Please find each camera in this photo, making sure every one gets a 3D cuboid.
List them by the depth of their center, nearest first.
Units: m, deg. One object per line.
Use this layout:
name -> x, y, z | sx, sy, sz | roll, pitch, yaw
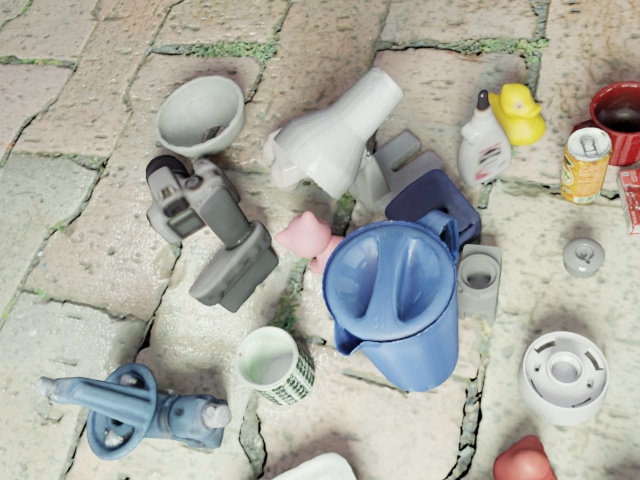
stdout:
camera -> -0.228, -0.091, 0.939 | 0.143, 0.101, 0.136 | -33, 57, -2

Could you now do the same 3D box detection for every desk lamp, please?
desk lamp -> 0.057, -0.129, 0.804 | 0.203, 0.214, 0.117 | -38, 58, -5

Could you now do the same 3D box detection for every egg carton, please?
egg carton -> -0.017, -0.142, 0.920 | 0.150, 0.069, 0.107 | -24, 58, 4

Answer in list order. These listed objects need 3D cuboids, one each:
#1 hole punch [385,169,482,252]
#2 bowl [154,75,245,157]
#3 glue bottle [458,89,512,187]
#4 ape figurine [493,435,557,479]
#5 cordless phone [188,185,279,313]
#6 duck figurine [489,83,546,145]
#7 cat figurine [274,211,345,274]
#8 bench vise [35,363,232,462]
hole punch -> 0.158, -0.028, 0.789 | 0.109, 0.091, 0.100 | -39, 58, -6
bowl -> -0.199, -0.205, 1.009 | 0.167, 0.075, 0.167 | -7, 60, 13
glue bottle -> 0.224, -0.143, 0.784 | 0.078, 0.173, 0.037 | -31, 57, -1
ape figurine -> 0.225, 0.248, 0.614 | 0.076, 0.092, 0.078 | 8, 65, 21
cordless phone -> -0.147, 0.010, 0.807 | 0.093, 0.185, 0.148 | 28, 73, 29
duck figurine -> 0.284, -0.197, 0.847 | 0.077, 0.086, 0.104 | -44, 59, -9
cat figurine -> 0.007, 0.003, 0.803 | 0.127, 0.118, 0.067 | 11, 66, 23
bench vise -> -0.221, 0.196, 0.706 | 0.207, 0.220, 0.121 | -18, 58, 7
